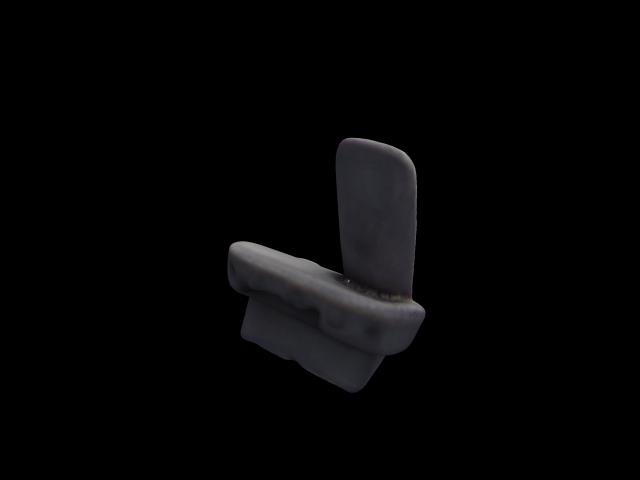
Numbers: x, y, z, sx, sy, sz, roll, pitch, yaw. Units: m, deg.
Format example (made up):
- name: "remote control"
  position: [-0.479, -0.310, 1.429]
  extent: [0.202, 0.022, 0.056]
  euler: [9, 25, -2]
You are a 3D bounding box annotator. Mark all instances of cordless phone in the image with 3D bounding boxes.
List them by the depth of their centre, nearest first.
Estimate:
- name: "cordless phone"
  position: [0.004, 0.001, 0.400]
  extent: [0.147, 0.185, 0.094]
  euler: [17, 41, 21]
